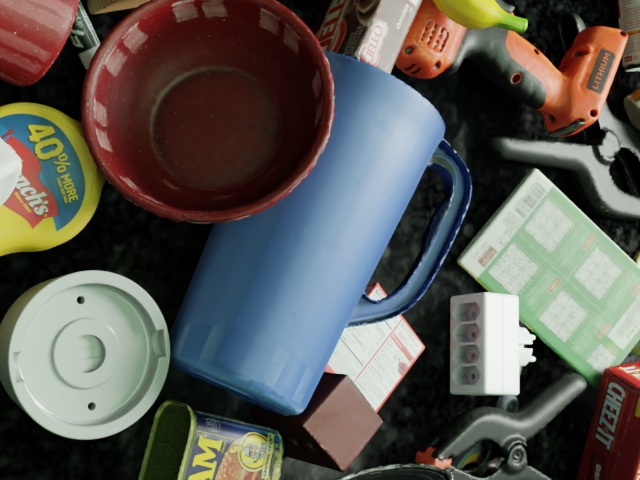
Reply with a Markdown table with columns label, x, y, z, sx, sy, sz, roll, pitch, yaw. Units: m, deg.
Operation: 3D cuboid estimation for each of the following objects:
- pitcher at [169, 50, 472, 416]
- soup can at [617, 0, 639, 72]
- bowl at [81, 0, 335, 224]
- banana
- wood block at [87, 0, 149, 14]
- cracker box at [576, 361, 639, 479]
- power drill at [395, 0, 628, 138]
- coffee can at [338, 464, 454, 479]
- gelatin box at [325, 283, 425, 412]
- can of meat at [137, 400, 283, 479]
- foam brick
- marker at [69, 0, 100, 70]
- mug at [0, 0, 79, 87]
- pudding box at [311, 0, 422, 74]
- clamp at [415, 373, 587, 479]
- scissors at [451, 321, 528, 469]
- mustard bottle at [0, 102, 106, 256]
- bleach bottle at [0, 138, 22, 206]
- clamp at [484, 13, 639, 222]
| label | x | y | z | sx | sy | sz | roll | pitch | yaw |
| --- | --- | --- | --- | --- | --- | --- | --- | --- | --- |
| pitcher | -0.005 | 0.001 | 0.765 | 0.144 | 0.149 | 0.243 | 40 | 70 | -55 |
| soup can | 0.315 | -0.214 | 1.005 | 0.068 | 0.069 | 0.102 | -9 | 94 | -32 |
| bowl | -0.071 | -0.082 | 0.698 | 0.162 | 0.055 | 0.162 | 0 | 76 | 1 |
| banana | 0.101 | -0.246 | 0.838 | 0.069 | 0.037 | 0.198 | -14 | 84 | -18 |
| wood block | -0.063 | -0.225 | 0.755 | 0.205 | 0.091 | 0.090 | -18 | 98 | -31 |
| cracker box | 0.339 | 0.189 | 0.987 | 0.213 | 0.072 | 0.164 | -4 | 112 | -32 |
| power drill | 0.165 | -0.186 | 0.901 | 0.187 | 0.057 | 0.184 | 28 | 74 | -14 |
| coffee can | 0.062 | 0.255 | 0.817 | 0.102 | 0.103 | 0.140 | -12 | 95 | -32 |
| gelatin box | 0.033 | 0.089 | 0.845 | 0.089 | 0.030 | 0.073 | -49 | 113 | -27 |
| can of meat | -0.079 | 0.173 | 0.759 | 0.083 | 0.058 | 0.102 | 20 | 79 | -33 |
| foam brick | -0.003 | 0.133 | 0.794 | 0.051 | 0.078 | 0.053 | -47 | 112 | -25 |
| marker | -0.166 | -0.148 | 0.731 | 0.020 | 0.020 | 0.121 | -32 | 105 | -29 |
| mug | -0.204 | -0.158 | 0.673 | 0.081 | 0.093 | 0.117 | 24 | 56 | -34 |
| pudding box | 0.033 | -0.170 | 0.815 | 0.039 | 0.090 | 0.113 | 35 | 71 | -29 |
| clamp | 0.161 | 0.168 | 0.898 | 0.171 | 0.039 | 0.120 | 9 | 83 | -30 |
| scissors | 0.147 | 0.153 | 0.924 | 0.096 | 0.016 | 0.202 | 1 | 88 | -32 |
| mustard bottle | -0.200 | -0.035 | 0.685 | 0.191 | 0.058 | 0.096 | -26 | 96 | -30 |
| bleach bottle | -0.290 | -0.096 | 0.595 | 0.251 | 0.068 | 0.102 | 44 | 56 | -1 |
| clamp | 0.245 | -0.080 | 0.977 | 0.210 | 0.036 | 0.164 | 48 | 66 | -19 |
